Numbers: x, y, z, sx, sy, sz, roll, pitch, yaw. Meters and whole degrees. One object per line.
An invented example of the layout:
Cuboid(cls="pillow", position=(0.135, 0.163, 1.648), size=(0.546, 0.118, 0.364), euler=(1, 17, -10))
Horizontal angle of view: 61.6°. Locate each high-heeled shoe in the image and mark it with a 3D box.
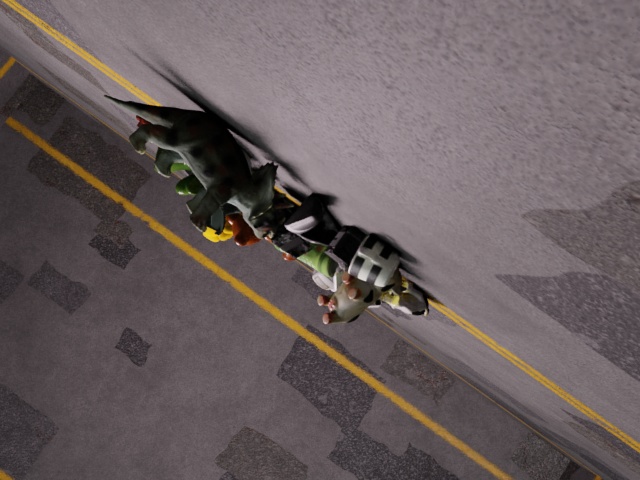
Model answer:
Cuboid(cls="high-heeled shoe", position=(0.005, -0.020, 1.104), size=(0.145, 0.086, 0.249), euler=(39, 180, -13))

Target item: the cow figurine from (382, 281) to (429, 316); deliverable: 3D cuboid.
Cuboid(cls="cow figurine", position=(0.200, 0.138, 1.306), size=(0.098, 0.068, 0.167), euler=(32, 175, -16))

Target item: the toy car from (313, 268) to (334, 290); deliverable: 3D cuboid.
Cuboid(cls="toy car", position=(0.030, 0.075, 1.376), size=(0.109, 0.103, 0.161), euler=(47, 144, -6))

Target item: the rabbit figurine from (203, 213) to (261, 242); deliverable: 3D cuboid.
Cuboid(cls="rabbit figurine", position=(-0.238, -0.049, 1.507), size=(0.173, 0.122, 0.162), euler=(24, 164, -4))

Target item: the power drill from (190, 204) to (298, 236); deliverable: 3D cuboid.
Cuboid(cls="power drill", position=(-0.187, -0.078, 1.282), size=(0.232, 0.207, 0.085), euler=(23, 123, 27))

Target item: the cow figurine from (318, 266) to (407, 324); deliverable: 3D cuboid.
Cuboid(cls="cow figurine", position=(0.099, 0.109, 1.160), size=(0.127, 0.195, 0.085), euler=(11, -136, -41))

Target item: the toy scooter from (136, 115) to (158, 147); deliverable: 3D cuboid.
Cuboid(cls="toy scooter", position=(-0.434, -0.288, 1.466), size=(0.184, 0.075, 0.135), euler=(35, 174, 48))

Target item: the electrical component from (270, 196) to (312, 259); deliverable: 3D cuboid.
Cuboid(cls="electrical component", position=(-0.079, -0.038, 1.195), size=(0.114, 0.058, 0.134), euler=(45, -159, -56))

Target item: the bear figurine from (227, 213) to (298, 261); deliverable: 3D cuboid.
Cuboid(cls="bear figurine", position=(-0.146, -0.013, 1.397), size=(0.120, 0.196, 0.131), euler=(61, 148, 31))

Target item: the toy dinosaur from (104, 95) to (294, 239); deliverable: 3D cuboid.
Cuboid(cls="toy dinosaur", position=(-0.213, -0.157, 1.009), size=(0.404, 0.192, 0.131), euler=(54, 176, -9))

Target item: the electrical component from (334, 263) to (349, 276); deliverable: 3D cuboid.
Cuboid(cls="electrical component", position=(0.076, 0.052, 1.205), size=(0.045, 0.078, 0.102), euler=(33, -157, 19))

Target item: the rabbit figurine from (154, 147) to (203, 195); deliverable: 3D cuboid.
Cuboid(cls="rabbit figurine", position=(-0.289, -0.181, 1.262), size=(0.170, 0.159, 0.121), euler=(22, 171, -31))

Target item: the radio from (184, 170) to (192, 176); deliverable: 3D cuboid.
Cuboid(cls="radio", position=(-0.310, -0.181, 1.477), size=(0.131, 0.073, 0.230), euler=(52, 170, -17))

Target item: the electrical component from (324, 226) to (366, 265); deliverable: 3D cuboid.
Cuboid(cls="electrical component", position=(0.050, 0.010, 1.131), size=(0.047, 0.075, 0.119), euler=(39, 177, -10))
